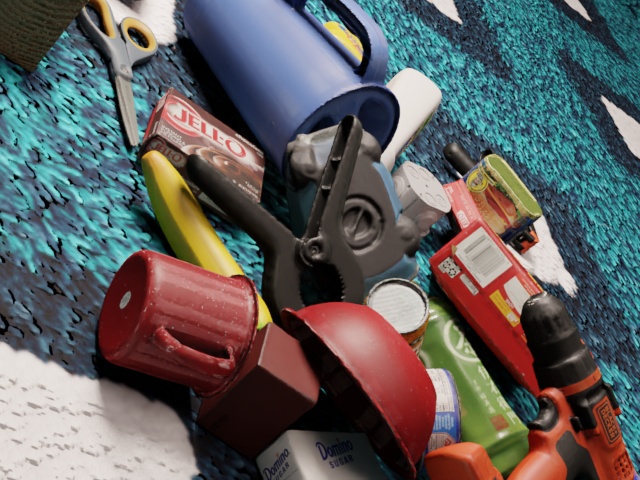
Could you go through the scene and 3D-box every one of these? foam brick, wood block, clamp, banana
[{"bbox_3d":[-0.043,0.108,0.764,0.053,0.078,0.051,38,31,-15],"label":"foam brick"},{"bbox_3d":[-0.247,-0.251,0.933,0.090,0.091,0.206,33,31,-24],"label":"wood block"},{"bbox_3d":[-0.006,0.001,0.893,0.164,0.036,0.210,-25,99,-27],"label":"clamp"},{"bbox_3d":[0.237,-0.061,1.411,0.120,0.039,0.171,-17,71,-53],"label":"clamp"},{"bbox_3d":[-0.085,0.014,0.845,0.037,0.070,0.198,-24,61,-26],"label":"banana"}]

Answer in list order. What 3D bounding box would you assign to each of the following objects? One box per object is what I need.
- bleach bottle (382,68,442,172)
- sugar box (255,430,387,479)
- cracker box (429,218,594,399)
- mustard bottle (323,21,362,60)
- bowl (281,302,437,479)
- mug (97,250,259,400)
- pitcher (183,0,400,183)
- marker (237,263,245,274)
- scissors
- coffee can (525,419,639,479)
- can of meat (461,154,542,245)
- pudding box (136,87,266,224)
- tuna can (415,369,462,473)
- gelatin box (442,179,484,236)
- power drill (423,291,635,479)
[{"bbox_3d":[0.061,-0.102,1.179,0.068,0.103,0.250,37,36,-2],"label":"bleach bottle"},{"bbox_3d":[0.027,0.220,0.751,0.093,0.048,0.176,14,38,-46],"label":"sugar box"},{"bbox_3d":[0.180,0.068,1.052,0.164,0.072,0.213,52,3,7],"label":"cracker box"},{"bbox_3d":[0.026,-0.210,1.265,0.096,0.058,0.191,57,10,-15],"label":"mustard bottle"},{"bbox_3d":[0.039,0.103,0.814,0.162,0.055,0.162,50,-13,16],"label":"bowl"},{"bbox_3d":[-0.096,0.061,0.730,0.081,0.093,0.117,22,13,-30],"label":"mug"},{"bbox_3d":[-0.033,-0.178,1.058,0.243,0.149,0.145,53,-6,30],"label":"pitcher"},{"bbox_3d":[-0.053,0.071,0.859,0.020,0.020,0.121,15,41,-45],"label":"marker"},{"bbox_3d":[-0.172,-0.155,0.992,0.096,0.016,0.202,8,47,-49],"label":"scissors"},{"bbox_3d":[0.243,0.235,0.967,0.102,0.103,0.140,20,38,-40],"label":"coffee can"},{"bbox_3d":[0.208,-0.041,1.296,0.102,0.084,0.057,54,29,13],"label":"can of meat"},{"bbox_3d":[-0.104,-0.076,0.957,0.113,0.039,0.090,36,29,-21],"label":"pudding box"},{"bbox_3d":[0.091,0.149,0.883,0.033,0.086,0.086,-1,42,-7],"label":"tuna can"},{"bbox_3d":[0.168,-0.015,1.224,0.089,0.030,0.073,66,3,-54],"label":"gelatin box"},{"bbox_3d":[0.168,0.155,0.850,0.187,0.057,0.184,-29,98,-36],"label":"power drill"}]
